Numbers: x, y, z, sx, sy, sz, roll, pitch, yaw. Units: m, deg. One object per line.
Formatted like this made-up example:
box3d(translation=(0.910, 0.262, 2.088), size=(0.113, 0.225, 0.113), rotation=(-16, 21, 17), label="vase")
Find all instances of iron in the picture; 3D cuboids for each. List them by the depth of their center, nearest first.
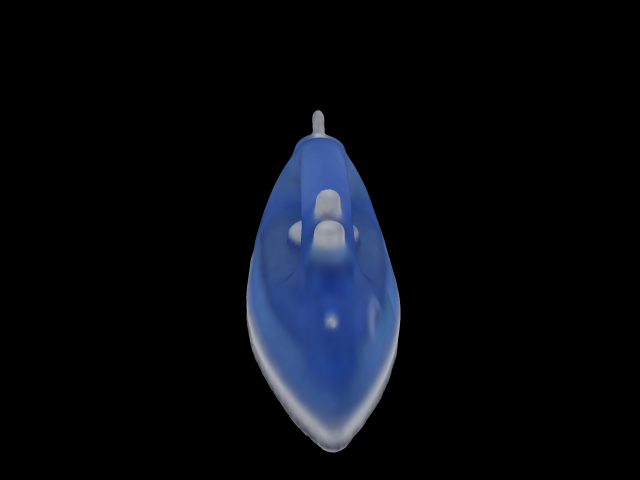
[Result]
box3d(translation=(0.004, 0.001, 0.400), size=(0.118, 0.141, 0.258), rotation=(-1, 23, -3), label="iron")
